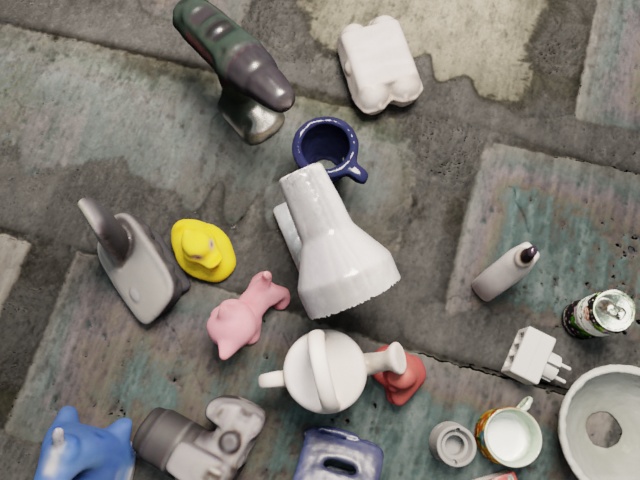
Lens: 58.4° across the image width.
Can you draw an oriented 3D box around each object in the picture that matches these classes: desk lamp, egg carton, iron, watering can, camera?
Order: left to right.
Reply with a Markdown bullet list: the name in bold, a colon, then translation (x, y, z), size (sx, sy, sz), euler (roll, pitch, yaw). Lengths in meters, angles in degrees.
- **iron**: translation (-0.314, 0.338, 0.681), size (0.118, 0.141, 0.258), euler (10, 76, 4)
- **camera**: translation (-0.157, 0.254, 0.720), size (0.136, 0.101, 0.143), euler (26, 77, 8)
- **desk lamp**: translation (0.007, 0.003, 0.724), size (0.118, 0.213, 0.203), euler (-24, 76, -5)
- **watering can**: translation (0.014, 0.156, 0.694), size (0.173, 0.194, 0.101), euler (-31, 76, -6)
- **egg carton**: translation (0.087, -0.265, 0.867), size (0.107, 0.069, 0.150), euler (-17, 76, -3)

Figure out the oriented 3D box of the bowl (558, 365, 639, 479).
- **bowl**: translation (0.374, 0.244, 0.725), size (0.167, 0.075, 0.167), euler (0, 75, 1)

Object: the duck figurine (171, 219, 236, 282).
- **duck figurine**: translation (-0.168, 0.008, 0.793), size (0.104, 0.086, 0.077), euler (43, 80, 11)

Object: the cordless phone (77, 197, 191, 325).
- **cordless phone**: translation (-0.250, 0.026, 0.739), size (0.094, 0.185, 0.147), euler (-38, 77, -8)

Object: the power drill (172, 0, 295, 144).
- **power drill**: translation (-0.106, -0.220, 0.788), size (0.076, 0.208, 0.229), euler (-41, 78, -9)

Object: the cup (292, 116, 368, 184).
- **cup**: translation (0.019, -0.108, 0.814), size (0.117, 0.095, 0.092), euler (38, 79, 10)

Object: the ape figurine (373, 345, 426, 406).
- **ape figurine**: translation (0.102, 0.174, 0.740), size (0.076, 0.092, 0.078), euler (2, 75, 2)

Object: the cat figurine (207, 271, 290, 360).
- **cat figurine**: translation (-0.100, 0.094, 0.752), size (0.067, 0.118, 0.128), euler (35, 79, 10)

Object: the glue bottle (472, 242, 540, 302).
- **glue bottle**: translation (0.246, 0.033, 0.732), size (0.078, 0.173, 0.037), euler (-41, 78, -9)

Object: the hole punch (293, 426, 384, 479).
- **hole punch**: translation (0.020, 0.289, 0.713), size (0.108, 0.091, 0.101), euler (14, 76, 5)
